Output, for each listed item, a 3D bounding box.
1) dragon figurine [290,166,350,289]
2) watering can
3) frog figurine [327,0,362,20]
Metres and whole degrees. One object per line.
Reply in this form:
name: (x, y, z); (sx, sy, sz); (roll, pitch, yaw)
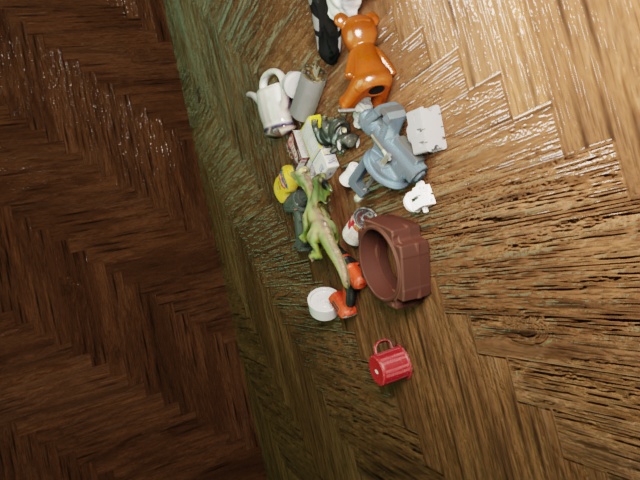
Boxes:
dragon figurine: (0.004, -0.074, 1.467); (0.123, 0.237, 0.418); (-17, 41, -16)
watering can: (-0.170, -0.454, 1.761); (0.104, 0.223, 0.347); (-13, 6, -24)
frog figurine: (0.047, -0.570, 1.187); (0.124, 0.137, 0.158); (-31, 5, -34)
